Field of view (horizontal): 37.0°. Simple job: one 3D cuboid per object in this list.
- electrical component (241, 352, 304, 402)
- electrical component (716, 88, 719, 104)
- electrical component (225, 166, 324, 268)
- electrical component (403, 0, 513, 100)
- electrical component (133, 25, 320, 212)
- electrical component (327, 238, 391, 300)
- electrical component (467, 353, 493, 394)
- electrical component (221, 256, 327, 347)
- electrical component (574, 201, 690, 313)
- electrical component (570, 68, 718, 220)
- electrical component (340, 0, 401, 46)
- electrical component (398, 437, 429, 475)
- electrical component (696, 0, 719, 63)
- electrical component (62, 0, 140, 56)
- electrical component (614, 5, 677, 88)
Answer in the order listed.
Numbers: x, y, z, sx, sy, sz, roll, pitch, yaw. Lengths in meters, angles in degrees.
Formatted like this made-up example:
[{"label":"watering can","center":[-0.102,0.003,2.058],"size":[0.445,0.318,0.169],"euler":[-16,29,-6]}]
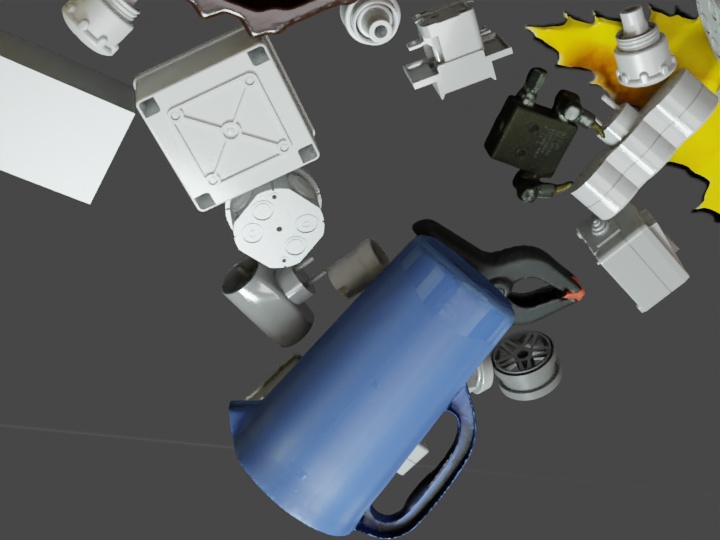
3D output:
[{"label":"electrical component","center":[-0.056,0.139,1.007],"size":[0.100,0.048,0.100],"euler":[-43,119,15]},{"label":"electrical component","center":[0.330,-0.147,0.896],"size":[0.048,0.066,0.055],"euler":[-10,157,-6]},{"label":"electrical component","center":[-0.069,-0.046,0.884],"size":[0.080,0.051,0.080],"euler":[-6,123,-9]},{"label":"electrical component","center":[0.072,-0.175,0.838],"size":[0.081,0.042,0.063],"euler":[-20,122,1]},{"label":"electrical component","center":[-0.102,-0.118,0.828],"size":[0.109,0.056,0.108],"euler":[-24,124,4]},{"label":"electrical component","center":[0.000,0.000,0.936],"size":[0.046,0.040,0.040],"euler":[-32,123,15]},{"label":"electrical component","center":[0.091,0.095,1.007],"size":[0.055,0.066,0.048],"euler":[-8,160,-17]},{"label":"electrical component","center":[-0.065,0.017,0.929],"size":[0.079,0.044,0.077],"euler":[-36,122,11]},{"label":"electrical component","center":[0.243,-0.021,0.960],"size":[0.061,0.061,0.096],"euler":[-40,121,14]},{"label":"electrical component","center":[0.225,-0.115,0.904],"size":[0.074,0.052,0.138],"euler":[40,109,-4]},{"label":"electrical component","center":[0.010,-0.188,0.803],"size":[0.043,0.062,0.043],"euler":[-6,123,-9]},{"label":"electrical component","center":[0.040,0.145,1.031],"size":[0.066,0.047,0.076],"euler":[36,109,-28]},{"label":"electrical component","center":[0.305,-0.200,0.850],"size":[0.051,0.080,0.080],"euler":[-22,124,8]},{"label":"electrical component","center":[-0.179,-0.189,0.774],"size":[0.062,0.048,0.048],"euler":[-43,121,8]},{"label":"electrical component","center":[0.226,-0.182,0.866],"size":[0.048,0.048,0.062],"euler":[-22,117,3]}]
